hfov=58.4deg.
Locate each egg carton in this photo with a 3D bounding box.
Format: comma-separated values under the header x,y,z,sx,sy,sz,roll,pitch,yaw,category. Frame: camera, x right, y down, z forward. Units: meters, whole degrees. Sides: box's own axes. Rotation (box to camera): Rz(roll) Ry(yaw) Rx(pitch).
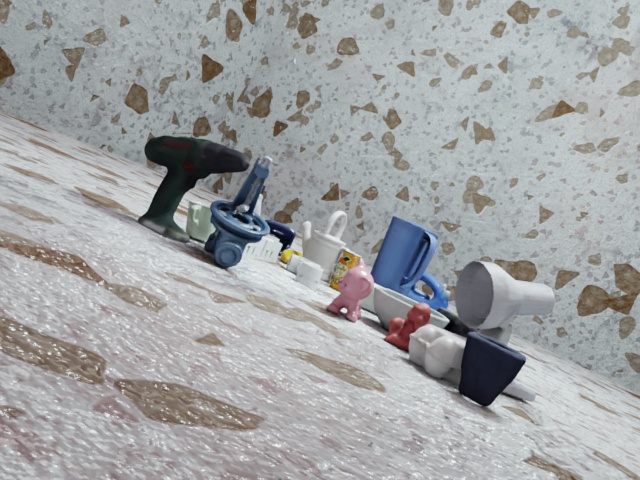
x,y,z,sx,sy,sz,roll,pitch,yaw,category
0.222,0.196,0.949,0.151,0.069,0.107,23,3,-29,egg carton

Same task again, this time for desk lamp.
x,y,z,sx,sy,sz,roll,pitch,yaw,category
0.331,0.161,1.056,0.204,0.213,0.117,23,2,-21,desk lamp

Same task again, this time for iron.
x,y,z,sx,sy,sz,roll,pitch,yaw,category
0.290,0.157,1.608,0.119,0.141,0.257,22,3,-39,iron

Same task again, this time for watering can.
x,y,z,sx,sy,sz,roll,pitch,yaw,category
0.014,0.005,1.586,0.172,0.194,0.101,24,2,7,watering can

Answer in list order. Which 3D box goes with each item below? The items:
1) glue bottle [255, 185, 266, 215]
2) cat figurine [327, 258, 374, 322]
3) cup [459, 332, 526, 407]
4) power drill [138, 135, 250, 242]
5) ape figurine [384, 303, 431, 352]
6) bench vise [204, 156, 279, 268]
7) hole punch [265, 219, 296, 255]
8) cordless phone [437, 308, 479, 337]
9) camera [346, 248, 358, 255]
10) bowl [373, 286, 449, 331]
x,y,z,sx,sy,sz,roll,pitch,yaw,category
-0.186,-0.070,1.530,0.078,0.173,0.037,23,3,-33,glue bottle
0.068,0.093,1.107,0.067,0.118,0.128,24,2,7,cat figurine
0.254,0.200,0.872,0.091,0.095,0.118,25,3,26,cup
-0.266,-0.108,1.134,0.229,0.208,0.076,25,2,21,power drill
0.170,0.156,1.040,0.076,0.092,0.077,23,3,-29,ape figurine
-0.161,-0.066,1.113,0.122,0.220,0.206,23,3,-33,bench vise
-0.133,-0.010,1.722,0.108,0.091,0.101,24,2,-4,hole punch
0.316,0.162,1.225,0.094,0.185,0.147,23,3,-28,cordless phone
0.052,0.067,1.741,0.136,0.101,0.144,25,3,24,camera
0.176,0.162,1.181,0.167,0.075,0.167,24,2,-1,bowl
